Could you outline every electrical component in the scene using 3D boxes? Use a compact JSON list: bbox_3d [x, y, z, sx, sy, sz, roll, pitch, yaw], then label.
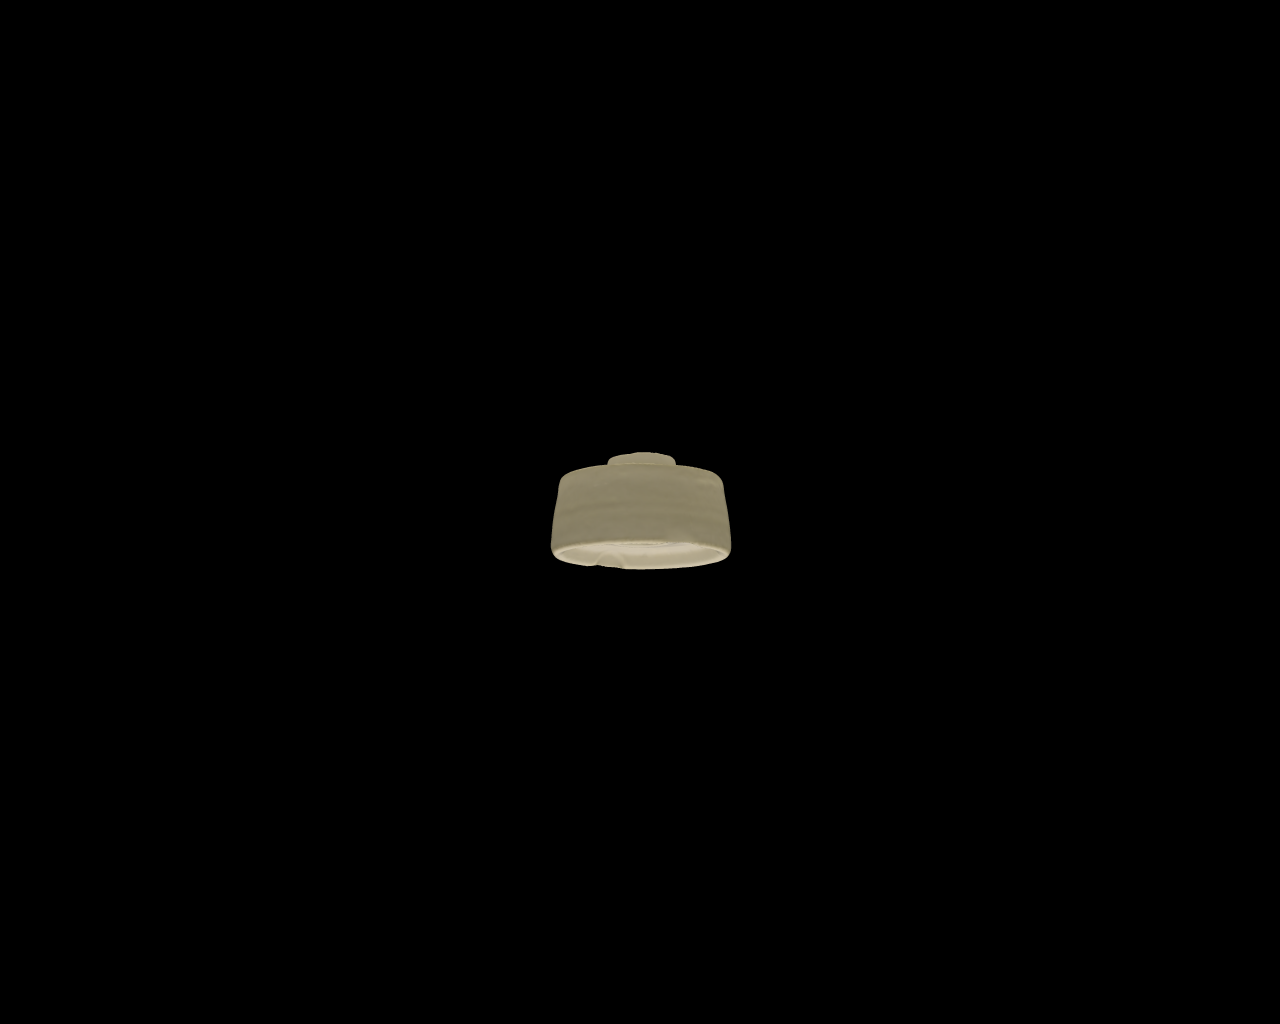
[{"bbox_3d":[0.001,-0.003,0.650,0.108,0.060,0.108,0,-11,0],"label":"electrical component"}]
